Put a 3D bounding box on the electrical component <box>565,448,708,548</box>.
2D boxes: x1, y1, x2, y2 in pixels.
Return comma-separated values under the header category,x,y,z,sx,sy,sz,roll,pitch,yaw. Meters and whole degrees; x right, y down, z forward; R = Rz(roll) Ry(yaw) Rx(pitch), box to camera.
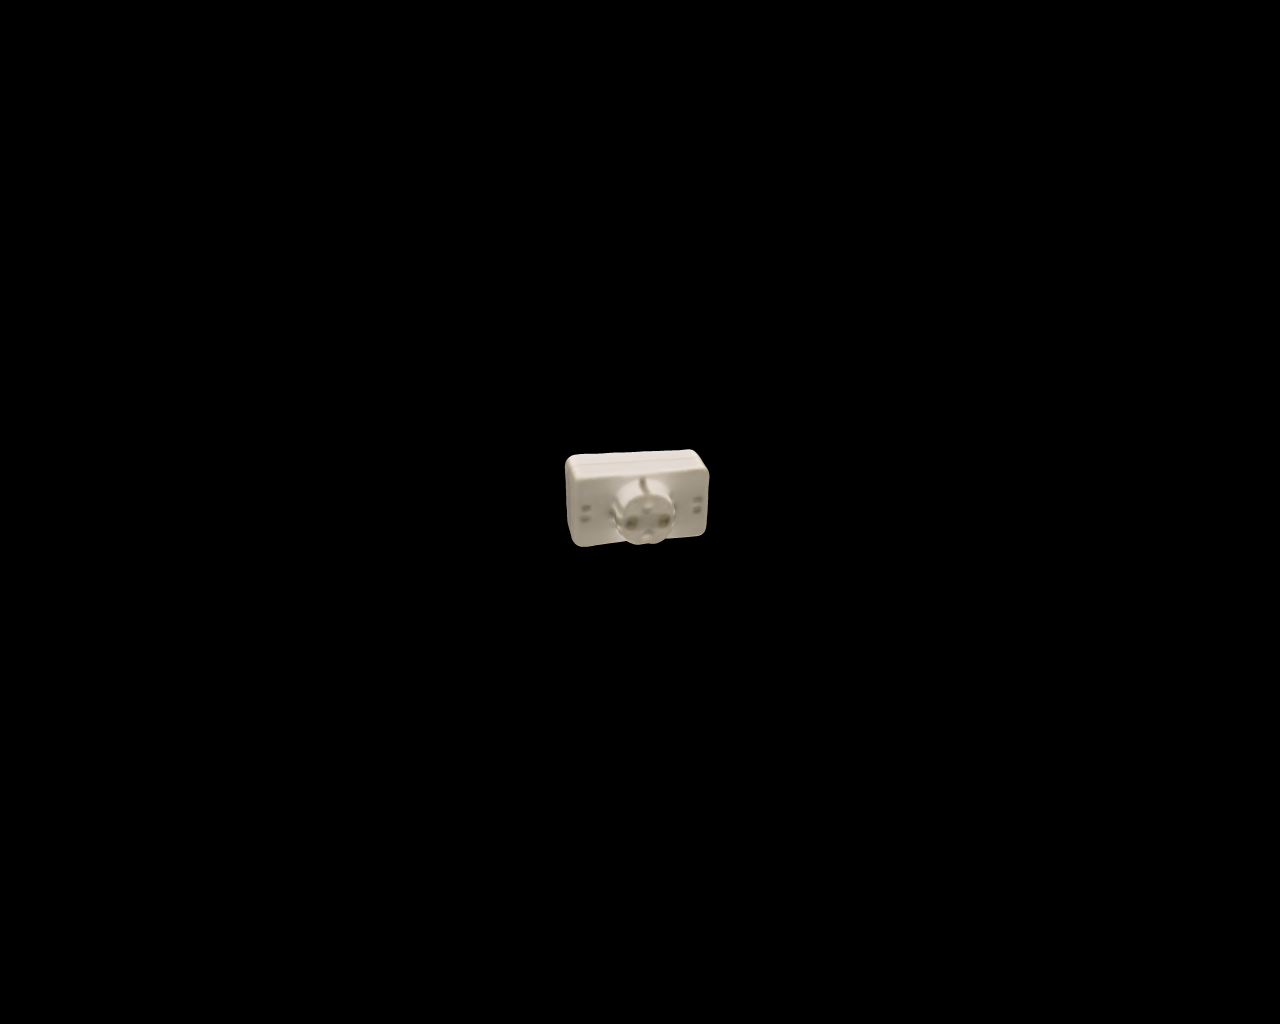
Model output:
category,x,y,z,sx,sy,sz,roll,pitch,yaw
electrical component,0.001,-0.003,0.650,0.083,0.047,0.076,-4,24,-9
